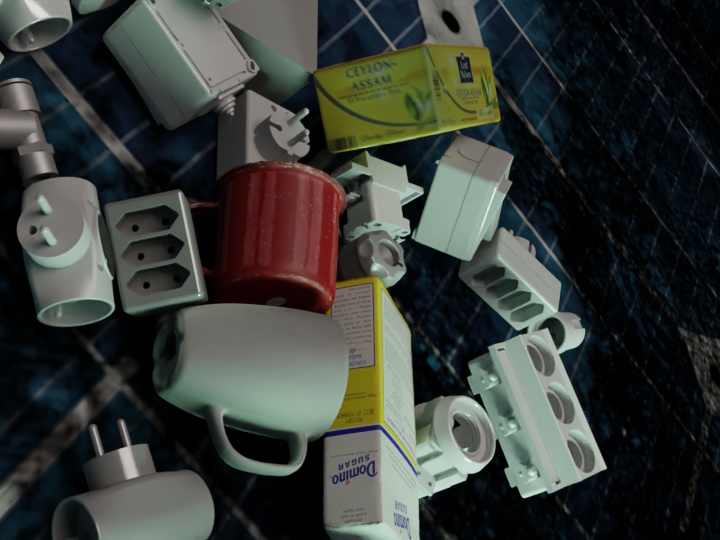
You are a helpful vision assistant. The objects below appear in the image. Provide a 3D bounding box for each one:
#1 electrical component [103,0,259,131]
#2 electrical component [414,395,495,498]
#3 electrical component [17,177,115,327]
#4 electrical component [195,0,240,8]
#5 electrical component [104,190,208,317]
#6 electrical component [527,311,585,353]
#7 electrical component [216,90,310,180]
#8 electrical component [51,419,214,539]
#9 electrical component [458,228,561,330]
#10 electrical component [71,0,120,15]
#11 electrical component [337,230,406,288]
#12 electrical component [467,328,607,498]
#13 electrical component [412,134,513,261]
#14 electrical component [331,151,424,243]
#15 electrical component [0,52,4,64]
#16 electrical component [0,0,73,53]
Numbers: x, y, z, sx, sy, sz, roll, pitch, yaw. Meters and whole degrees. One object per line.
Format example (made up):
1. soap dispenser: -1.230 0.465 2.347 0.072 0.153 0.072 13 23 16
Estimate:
1. electrical component: -0.123 -0.143 0.750 0.096 0.061 0.062 55 38 -6
2. electrical component: 0.061 0.125 0.784 0.058 0.057 0.078 46 40 -18
3. electrical component: -0.169 -0.017 0.608 0.044 0.079 0.077 -12 70 -5
4. electrical component: -0.092 -0.214 0.724 0.042 0.081 0.063 22 73 -38
5. electrical component: -0.123 -0.007 0.664 0.076 0.047 0.065 112 -34 -82
6. electrical component: 0.180 0.056 0.979 0.046 0.040 0.040 0 67 -56
7. electrical component: -0.062 -0.089 0.771 0.047 0.076 0.083 24 50 -37
8. electrical component: -0.128 0.120 0.586 0.077 0.043 0.079 -4 70 -49
9. electrical component: 0.137 -0.004 0.962 0.083 0.047 0.075 41 41 -23
10. electrical component: -0.174 -0.215 0.727 0.051 0.080 0.080 49 39 -6
11. electrical component: 0.000 0.000 0.793 0.043 0.062 0.043 28 48 -35
12. electrical component: 0.141 0.117 0.874 0.079 0.063 0.121 -7 72 -50
13. electrical component: 0.088 -0.054 0.904 0.061 0.096 0.061 22 35 9
14. electrical component: 0.010 -0.053 0.857 0.081 0.042 0.063 15 57 -41
15. electrical component: -0.240 -0.121 0.618 0.055 0.048 0.066 33 44 -20
16. electrical component: -0.229 -0.179 0.668 0.079 0.044 0.077 -21 83 -52
